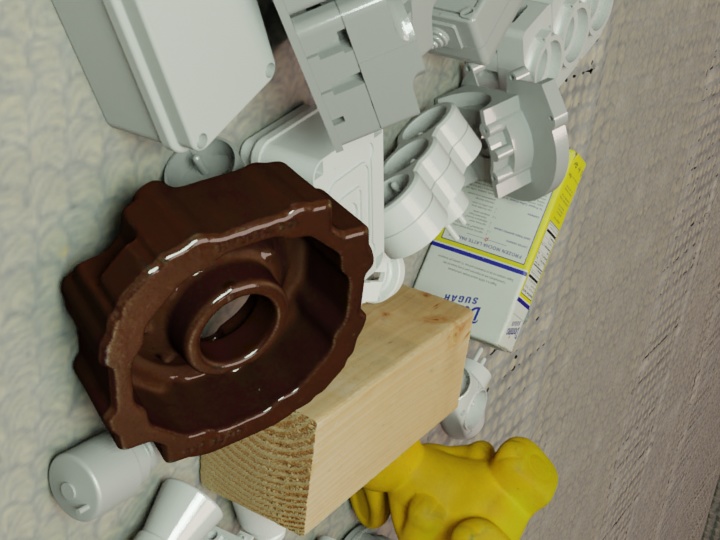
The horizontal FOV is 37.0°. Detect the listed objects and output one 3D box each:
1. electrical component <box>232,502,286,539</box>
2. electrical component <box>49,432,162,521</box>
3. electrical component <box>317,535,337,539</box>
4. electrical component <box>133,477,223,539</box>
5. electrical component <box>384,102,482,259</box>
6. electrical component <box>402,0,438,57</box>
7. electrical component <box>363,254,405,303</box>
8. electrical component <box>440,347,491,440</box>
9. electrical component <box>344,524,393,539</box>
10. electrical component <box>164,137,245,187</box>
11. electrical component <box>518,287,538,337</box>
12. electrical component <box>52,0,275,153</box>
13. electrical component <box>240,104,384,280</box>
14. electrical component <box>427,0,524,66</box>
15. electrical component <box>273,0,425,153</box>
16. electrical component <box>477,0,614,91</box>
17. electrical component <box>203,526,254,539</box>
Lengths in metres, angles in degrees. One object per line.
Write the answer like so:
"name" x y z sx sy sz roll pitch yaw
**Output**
"electrical component" -0.068 0.172 0.769 0.040 0.040 0.078 -48 145 -35
"electrical component" -0.138 0.110 0.606 0.078 0.040 0.040 -25 129 -53
"electrical component" -0.034 0.272 0.889 0.077 0.044 0.079 -52 147 -30
"electrical component" -0.120 0.168 0.666 0.065 0.044 0.044 -57 149 -30
"electrical component" 0.053 -0.054 0.776 0.073 0.052 0.138 51 42 -23
"electrical component" 0.014 -0.174 0.682 0.055 0.050 0.089 -46 144 -37
"electrical component" 0.000 0.000 0.775 0.055 0.048 0.066 1 107 -53
"electrical component" 0.100 0.110 1.020 0.079 0.044 0.077 -57 149 -24
"electrical component" 0.007 0.270 0.951 0.080 0.051 0.080 -38 139 -44
"electrical component" -0.076 -0.035 0.619 0.043 0.043 0.081 -58 150 -21
"electrical component" 0.133 0.029 1.029 0.077 0.043 0.079 -65 151 -10
"electrical component" -0.094 -0.122 0.519 0.078 0.057 0.113 -52 147 -30
"electrical component" -0.029 -0.040 0.685 0.078 0.057 0.113 -40 140 -43
"electrical component" 0.074 -0.190 0.766 0.096 0.062 0.061 -61 151 -16
"electrical component" -0.023 -0.166 0.551 0.060 0.105 0.186 -22 143 2
"electrical component" 0.152 -0.201 0.896 0.150 0.062 0.089 -50 146 -33
"electrical component" -0.095 0.214 0.745 0.066 0.048 0.055 -51 139 -32
